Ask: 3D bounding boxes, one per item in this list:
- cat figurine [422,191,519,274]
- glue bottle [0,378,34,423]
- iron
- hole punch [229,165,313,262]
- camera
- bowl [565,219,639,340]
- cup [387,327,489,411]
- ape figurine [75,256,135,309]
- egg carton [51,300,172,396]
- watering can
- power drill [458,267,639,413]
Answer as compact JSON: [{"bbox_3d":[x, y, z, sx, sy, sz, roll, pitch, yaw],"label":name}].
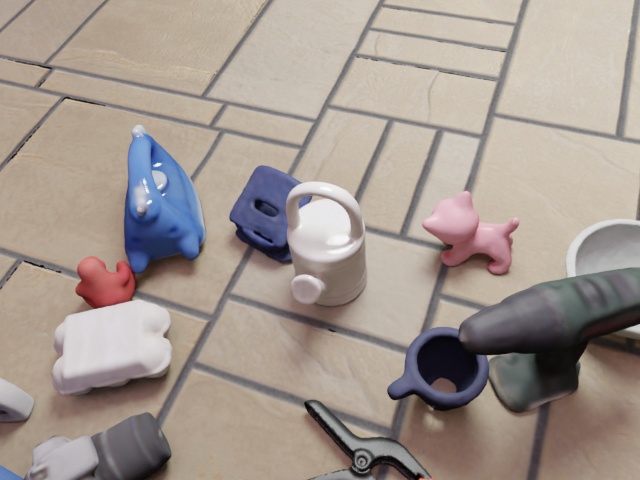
[{"bbox_3d":[0.201,-0.016,0.765,0.127,0.118,0.067,6,56,10],"label":"cat figurine"},{"bbox_3d":[-0.408,0.168,0.663,0.078,0.173,0.037,-2,55,5],"label":"glue bottle"},{"bbox_3d":[-0.250,-0.086,0.843,0.118,0.142,0.258,-15,55,-5],"label":"iron"},{"bbox_3d":[-0.068,-0.038,0.823,0.108,0.091,0.101,28,62,22],"label":"hole punch"},{"bbox_3d":[-0.234,0.260,0.626,0.137,0.101,0.143,-28,57,-14],"label":"camera"},{"bbox_3d":[0.388,0.059,0.721,0.167,0.075,0.167,-3,55,4],"label":"bowl"},{"bbox_3d":[0.131,0.165,0.660,0.118,0.095,0.091,-23,56,-10],"label":"cup"},{"bbox_3d":[-0.298,0.055,0.780,0.078,0.092,0.076,-15,55,-4],"label":"ape figurine"},{"bbox_3d":[-0.264,0.138,0.733,0.150,0.069,0.107,-13,55,-4],"label":"egg carton"},{"bbox_3d":[0.009,0.003,0.724,0.101,0.194,0.172,-8,55,1],"label":"watering can"},{"bbox_3d":[0.246,0.110,0.618,0.230,0.209,0.075,-19,56,-7],"label":"power drill"}]
